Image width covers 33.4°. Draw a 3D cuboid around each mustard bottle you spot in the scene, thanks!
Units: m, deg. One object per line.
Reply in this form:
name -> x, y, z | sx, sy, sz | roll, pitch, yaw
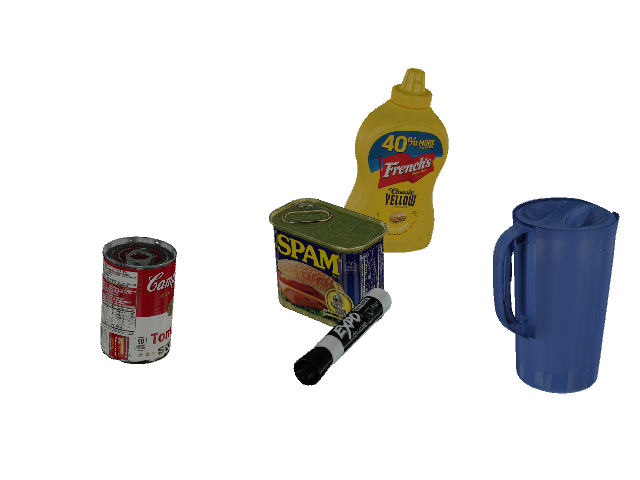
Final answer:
mustard bottle -> 0.082, -0.083, 1.099 | 0.096, 0.192, 0.058 | 2, 26, -14

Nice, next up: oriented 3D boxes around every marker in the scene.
marker -> 0.015, 0.063, 0.705 | 0.020, 0.020, 0.120 | 0, 21, 28

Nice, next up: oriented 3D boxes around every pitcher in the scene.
pitcher -> 0.305, 0.074, 1.395 | 0.149, 0.243, 0.144 | 4, 20, 15

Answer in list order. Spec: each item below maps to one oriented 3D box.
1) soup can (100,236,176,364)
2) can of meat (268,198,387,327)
soup can -> -0.172, 0.056, 1.000 | 0.068, 0.102, 0.068 | 6, 22, -2
can of meat -> 0.007, 0.021, 0.904 | 0.102, 0.084, 0.057 | 20, 36, 36
